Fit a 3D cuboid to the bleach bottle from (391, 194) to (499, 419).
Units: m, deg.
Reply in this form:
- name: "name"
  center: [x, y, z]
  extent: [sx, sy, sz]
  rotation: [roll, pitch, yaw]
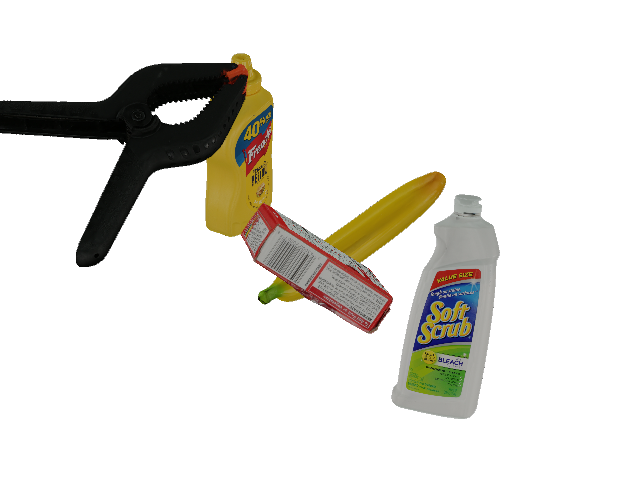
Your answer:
- name: "bleach bottle"
  center: [0.145, 0.072, 1.216]
  extent: [0.103, 0.251, 0.068]
  rotation: [9, 14, 16]

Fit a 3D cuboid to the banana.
- name: "banana"
  center: [0.032, 0.003, 0.972]
  extent: [0.198, 0.037, 0.069]
  rotation: [-36, 5, 1]

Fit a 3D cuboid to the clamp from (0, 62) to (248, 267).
- name: "clamp"
  center: [-0.137, -0.074, 0.809]
  extent: [0.209, 0.165, 0.036]
  rotation: [-24, -26, -23]

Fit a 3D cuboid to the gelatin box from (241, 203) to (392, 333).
- name: "gelatin box"
  center: [-0.003, 0.017, 0.664]
  extent: [0.089, 0.030, 0.073]
  rotation: [33, 5, -15]

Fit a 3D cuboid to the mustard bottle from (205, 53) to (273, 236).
- name: "mustard bottle"
  center: [-0.083, -0.105, 1.111]
  extent: [0.058, 0.192, 0.096]
  rotation: [20, 39, 21]
